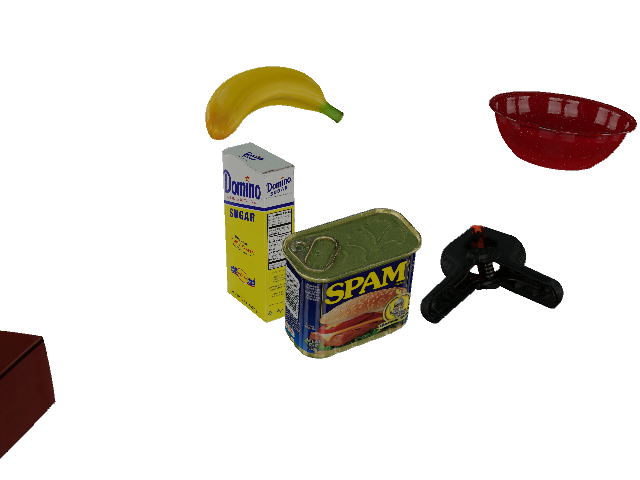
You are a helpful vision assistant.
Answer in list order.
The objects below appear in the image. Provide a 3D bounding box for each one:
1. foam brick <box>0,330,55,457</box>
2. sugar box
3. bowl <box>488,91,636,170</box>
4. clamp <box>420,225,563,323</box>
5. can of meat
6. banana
[{"bbox_3d":[-0.215,0.099,0.680,0.053,0.051,0.078,6,29,22],"label":"foam brick"},{"bbox_3d":[-0.068,-0.009,1.167,0.048,0.176,0.093,-17,28,-29],"label":"sugar box"},{"bbox_3d":[0.264,-0.118,1.184,0.162,0.055,0.162,5,23,-2],"label":"bowl"},{"bbox_3d":[0.160,0.027,0.971,0.120,0.039,0.171,1,25,13],"label":"clamp"},{"bbox_3d":[0.022,0.033,0.806,0.102,0.084,0.057,-17,43,-23],"label":"can of meat"},{"bbox_3d":[-0.052,-0.133,1.000,0.070,0.037,0.197,42,33,21],"label":"banana"}]
